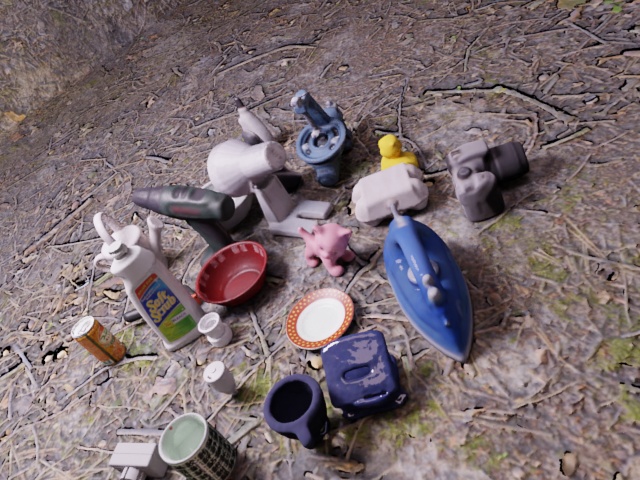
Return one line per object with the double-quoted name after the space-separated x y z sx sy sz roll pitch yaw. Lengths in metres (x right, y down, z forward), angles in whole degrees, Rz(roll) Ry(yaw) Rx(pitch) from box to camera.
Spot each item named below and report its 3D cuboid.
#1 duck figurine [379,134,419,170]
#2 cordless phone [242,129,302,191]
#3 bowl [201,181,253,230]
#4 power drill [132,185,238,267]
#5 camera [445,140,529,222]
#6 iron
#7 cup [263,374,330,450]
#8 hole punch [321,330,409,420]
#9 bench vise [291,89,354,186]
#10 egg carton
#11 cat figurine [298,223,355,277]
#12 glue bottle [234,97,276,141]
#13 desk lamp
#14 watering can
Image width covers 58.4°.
0.157 -0.178 1.197 0.077 0.086 0.104 -33 39 -4 "duck figurine"
-0.136 -0.190 1.312 0.094 0.186 0.147 -46 42 -18 "cordless phone"
-0.220 -0.075 1.330 0.167 0.075 0.167 -17 41 16 "bowl"
-0.259 -0.033 1.204 0.228 0.209 0.076 -3 47 30 "power drill"
0.306 -0.127 1.039 0.136 0.101 0.143 -19 41 14 "camera"
0.166 0.056 0.900 0.118 0.142 0.258 -25 40 6 "iron"
-0.019 0.265 0.830 0.091 0.095 0.117 -31 39 -1 "cup"
0.064 0.200 0.851 0.108 0.091 0.101 -20 40 13 "hole punch"
-0.009 -0.256 1.275 0.121 0.220 0.207 -21 40 11 "bench vise"
0.137 -0.088 1.127 0.150 0.070 0.107 -21 40 11 "egg carton"
0.010 0.004 1.070 0.127 0.118 0.067 17 59 42 "cat figurine"
-0.171 -0.289 1.448 0.077 0.174 0.037 11 55 39 "glue bottle"
-0.108 -0.117 1.195 0.202 0.214 0.118 7 52 36 "desk lamp"
-0.426 0.009 1.274 0.173 0.195 0.100 -42 41 -13 "watering can"
